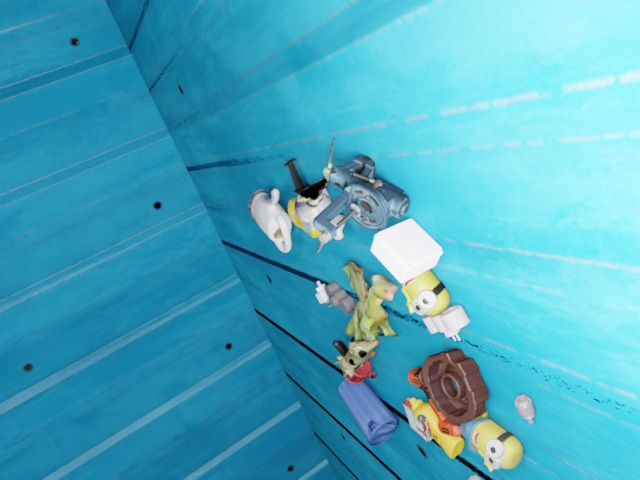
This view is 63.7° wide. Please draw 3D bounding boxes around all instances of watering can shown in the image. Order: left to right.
[{"bbox_3d":[-0.172,-0.102,1.826,0.228,0.105,0.339,47,157,37],"label":"watering can"}]

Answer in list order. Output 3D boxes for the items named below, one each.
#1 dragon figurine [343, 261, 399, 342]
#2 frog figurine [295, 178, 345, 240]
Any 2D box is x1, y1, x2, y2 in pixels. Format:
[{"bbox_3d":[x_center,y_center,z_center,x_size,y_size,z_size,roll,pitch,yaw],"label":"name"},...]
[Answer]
[{"bbox_3d":[0.125,0.178,1.525,0.407,0.123,0.244,157,101,-68],"label":"dragon figurine"},{"bbox_3d":[0.004,-0.072,1.427,0.141,0.122,0.156,-90,-21,-54],"label":"frog figurine"}]
